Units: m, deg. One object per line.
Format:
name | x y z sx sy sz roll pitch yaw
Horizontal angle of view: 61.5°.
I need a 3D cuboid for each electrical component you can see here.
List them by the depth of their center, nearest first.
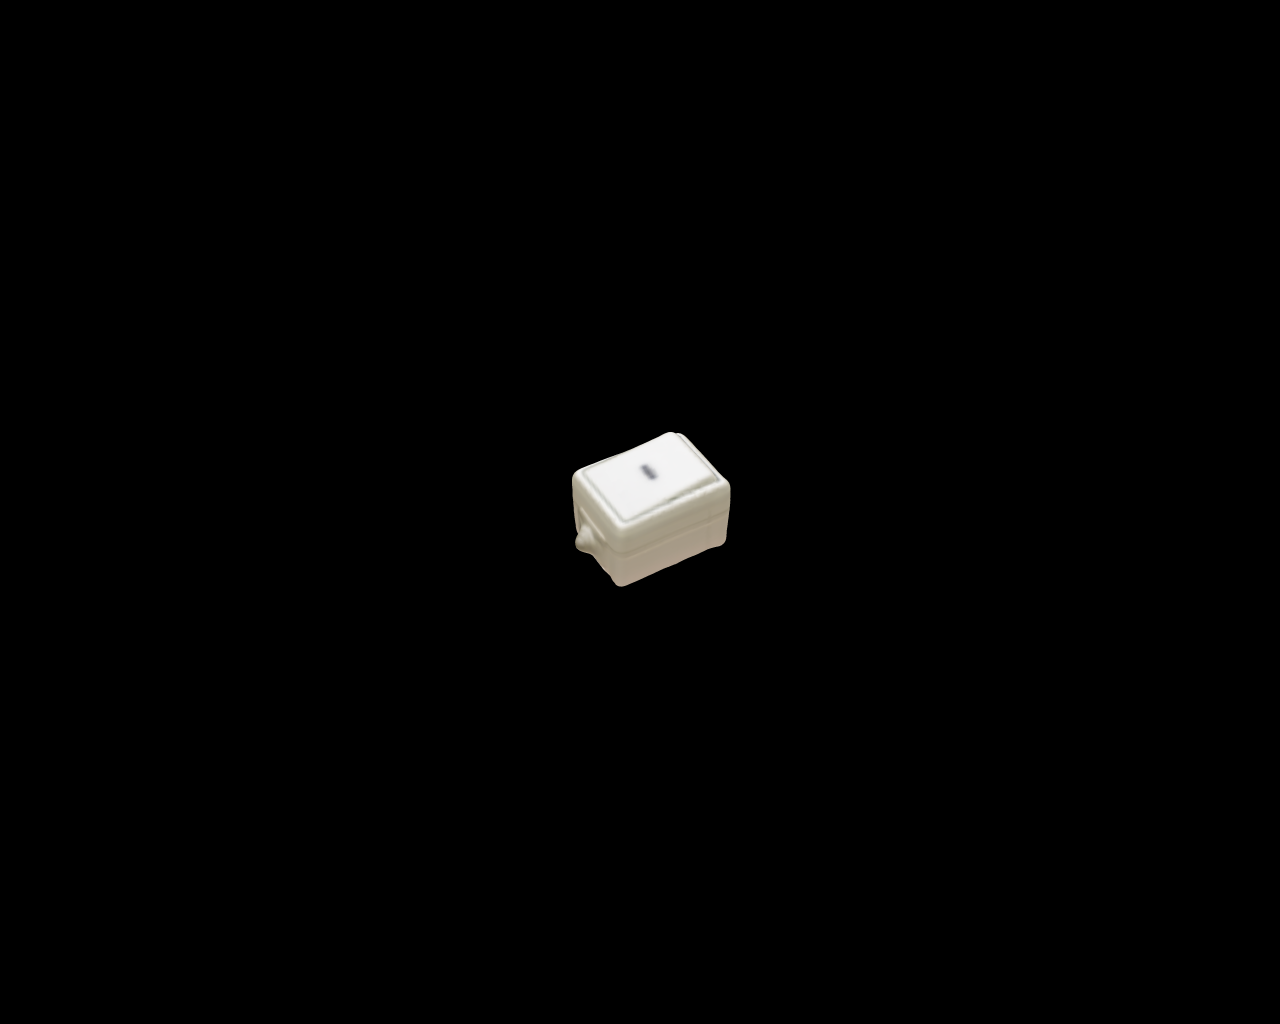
electrical component | 0.001 -0.003 0.650 0.096 0.061 0.062 -22 49 -21
